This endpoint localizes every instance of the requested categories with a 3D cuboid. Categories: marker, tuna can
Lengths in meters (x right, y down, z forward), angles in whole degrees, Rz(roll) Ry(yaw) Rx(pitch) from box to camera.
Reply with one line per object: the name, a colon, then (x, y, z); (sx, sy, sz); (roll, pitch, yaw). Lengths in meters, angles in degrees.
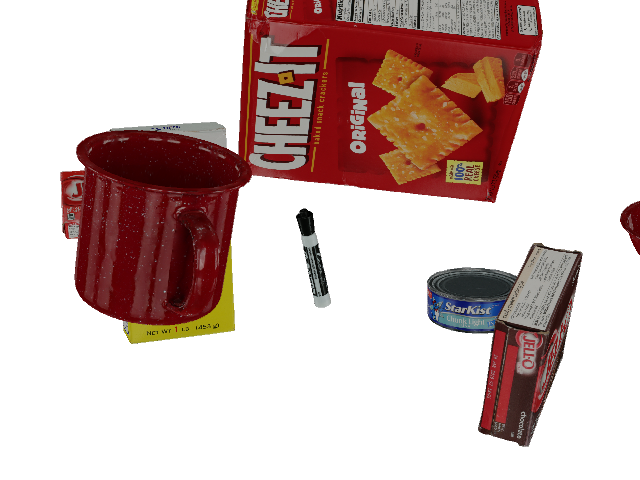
marker: (-0.008, 0.020, 1.192); (0.020, 0.121, 0.020); (-9, 27, 5)
tuna can: (0.138, 0.053, 0.951); (0.086, 0.034, 0.086); (-1, 17, 0)

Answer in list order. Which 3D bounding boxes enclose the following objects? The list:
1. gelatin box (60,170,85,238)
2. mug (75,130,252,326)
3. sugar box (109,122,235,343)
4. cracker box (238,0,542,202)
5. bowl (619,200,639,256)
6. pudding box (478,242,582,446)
gelatin box: (-0.221, -0.040, 1.099); (0.089, 0.073, 0.030); (-4, -41, -12)
mug: (-0.083, -0.002, 0.569); (0.093, 0.081, 0.117); (-4, 26, -33)
sugar box: (-0.123, -0.007, 0.892); (0.093, 0.176, 0.048); (-7, 16, -18)
cracker box: (0.046, -0.114, 0.819); (0.213, 0.072, 0.164); (6, -40, -2)
bowl: (0.399, 0.003, 1.128); (0.162, 0.055, 0.162); (-3, 23, 1)
pudding box: (0.140, 0.066, 0.707); (0.039, 0.090, 0.113); (14, 32, 16)
